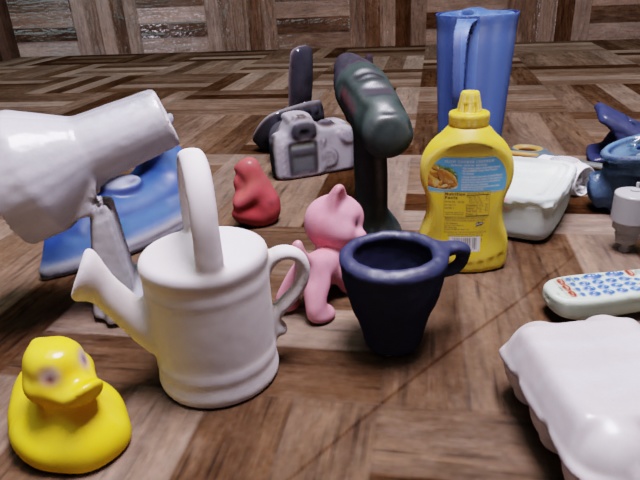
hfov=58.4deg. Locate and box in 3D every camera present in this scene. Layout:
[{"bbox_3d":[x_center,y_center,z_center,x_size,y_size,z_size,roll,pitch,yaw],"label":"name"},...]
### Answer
[{"bbox_3d":[-0.028,-0.176,0.986,0.143,0.101,0.136,-11,26,-17],"label":"camera"}]

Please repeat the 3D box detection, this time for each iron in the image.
[{"bbox_3d":[-0.257,-0.067,0.727,0.118,0.141,0.259,11,28,27],"label":"iron"}]

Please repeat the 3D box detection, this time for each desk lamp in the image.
[{"bbox_3d":[-0.208,-0.033,0.564,0.203,0.214,0.117,-11,26,-16],"label":"desk lamp"}]

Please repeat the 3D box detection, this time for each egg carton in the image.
[{"bbox_3d":[0.191,0.109,0.383,0.107,0.069,0.150,-5,25,-3],"label":"egg carton"}]

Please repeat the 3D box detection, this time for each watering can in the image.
[{"bbox_3d":[-0.096,0.027,0.445,0.173,0.194,0.100,-21,30,-33],"label":"watering can"}]

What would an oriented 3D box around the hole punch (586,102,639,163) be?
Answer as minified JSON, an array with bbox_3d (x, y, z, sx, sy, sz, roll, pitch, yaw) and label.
[{"bbox_3d":[0.495,-0.176,0.937,0.101,0.091,0.109,6,26,18],"label":"hole punch"}]

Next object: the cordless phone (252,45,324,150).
[{"bbox_3d":[-0.061,-0.269,1.089,0.093,0.185,0.148,16,31,35],"label":"cordless phone"}]

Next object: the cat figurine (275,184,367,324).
[{"bbox_3d":[0.005,0.002,0.578,0.067,0.118,0.128,11,28,27],"label":"cat figurine"}]

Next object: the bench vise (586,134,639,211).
[{"bbox_3d":[0.448,-0.131,0.694,0.207,0.220,0.121,3,26,13],"label":"bench vise"}]

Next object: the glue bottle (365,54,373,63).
[{"bbox_3d":[0.092,-0.248,1.041,0.078,0.173,0.037,-13,27,-20],"label":"glue bottle"}]

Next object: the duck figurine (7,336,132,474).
[{"bbox_3d":[-0.187,0.107,0.411,0.104,0.086,0.078,15,30,33],"label":"duck figurine"}]

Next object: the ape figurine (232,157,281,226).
[{"bbox_3d":[-0.092,-0.067,0.769,0.076,0.092,0.078,10,28,27],"label":"ape figurine"}]

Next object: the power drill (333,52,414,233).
[{"bbox_3d":[0.056,-0.117,0.721,0.076,0.208,0.229,-7,25,-9],"label":"power drill"}]

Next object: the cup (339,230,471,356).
[{"bbox_3d":[0.075,0.048,0.499,0.118,0.095,0.091,-11,26,-16],"label":"cup"}]
